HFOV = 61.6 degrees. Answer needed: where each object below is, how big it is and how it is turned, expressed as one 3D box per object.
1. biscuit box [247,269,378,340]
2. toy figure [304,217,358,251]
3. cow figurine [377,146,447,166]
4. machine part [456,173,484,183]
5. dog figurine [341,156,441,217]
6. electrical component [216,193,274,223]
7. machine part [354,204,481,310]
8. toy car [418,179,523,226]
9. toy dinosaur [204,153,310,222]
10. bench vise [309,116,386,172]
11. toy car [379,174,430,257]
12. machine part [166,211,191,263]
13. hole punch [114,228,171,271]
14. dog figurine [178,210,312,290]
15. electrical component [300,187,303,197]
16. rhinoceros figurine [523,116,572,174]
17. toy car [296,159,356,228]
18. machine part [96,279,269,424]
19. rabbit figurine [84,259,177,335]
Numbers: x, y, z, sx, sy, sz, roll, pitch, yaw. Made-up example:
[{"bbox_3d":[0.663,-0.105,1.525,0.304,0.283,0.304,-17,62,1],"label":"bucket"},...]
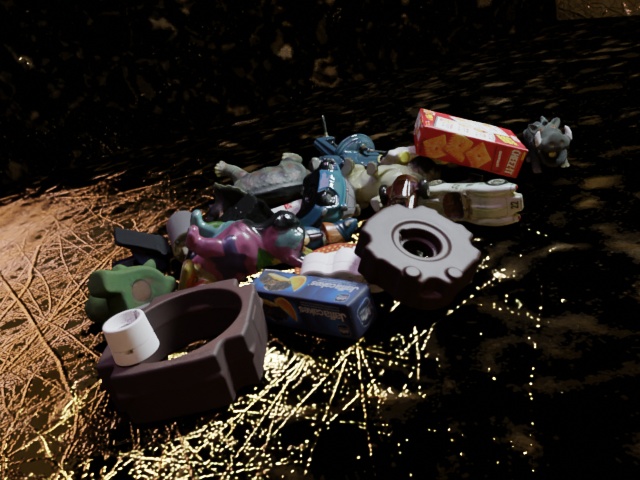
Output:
[{"bbox_3d":[-0.018,0.090,0.777,0.203,0.062,0.059,3,30,38],"label":"biscuit box"},{"bbox_3d":[-0.003,-0.004,0.996,0.154,0.057,0.064,-13,27,-5],"label":"toy figure"},{"bbox_3d":[0.220,-0.188,1.252,0.167,0.068,0.098,-14,21,-29],"label":"cow figurine"},{"bbox_3d":[0.257,-0.096,1.067,0.139,0.039,0.084,-20,18,-7],"label":"machine part"},{"bbox_3d":[0.144,-0.123,1.151,0.190,0.121,0.173,-14,21,-37],"label":"dog figurine"},{"bbox_3d":[-0.163,-0.030,1.104,0.134,0.058,0.115,-45,24,-7],"label":"electrical component"},{"bbox_3d":[0.140,0.017,0.773,0.179,0.056,0.179,5,40,-5],"label":"machine part"},{"bbox_3d":[0.256,-0.065,0.949,0.202,0.073,0.056,4,26,40],"label":"toy car"},{"bbox_3d":[-0.110,-0.129,1.288,0.405,0.131,0.192,-21,35,-23],"label":"toy dinosaur"},{"bbox_3d":[0.047,-0.200,1.308,0.224,0.128,0.241,-16,39,-22],"label":"bench vise"},{"bbox_3d":[0.134,-0.034,0.913,0.089,0.053,0.202,-4,49,25],"label":"toy car"},{"bbox_3d":[-0.285,-0.008,1.156,0.079,0.079,0.243,-21,22,-13],"label":"machine part"},{"bbox_3d":[-0.378,0.035,1.129,0.116,0.092,0.142,8,10,-23],"label":"hole punch"},{"bbox_3d":[-0.119,0.035,0.903,0.219,0.191,0.108,10,17,-9],"label":"dog figurine"},{"bbox_3d":[-0.001,-0.085,1.173,0.045,0.078,0.102,-40,19,1],"label":"electrical component"},{"bbox_3d":[0.455,-0.194,1.073,0.073,0.112,0.190,-7,16,13],"label":"rhinoceros figurine"},{"bbox_3d":[0.019,-0.078,1.080,0.109,0.103,0.162,-38,35,45],"label":"toy car"},{"bbox_3d":[-0.175,0.144,0.726,0.202,0.087,0.201,-12,23,4],"label":"machine part"},{"bbox_3d":[-0.334,0.092,0.918,0.170,0.121,0.159,-15,14,43],"label":"rabbit figurine"}]
